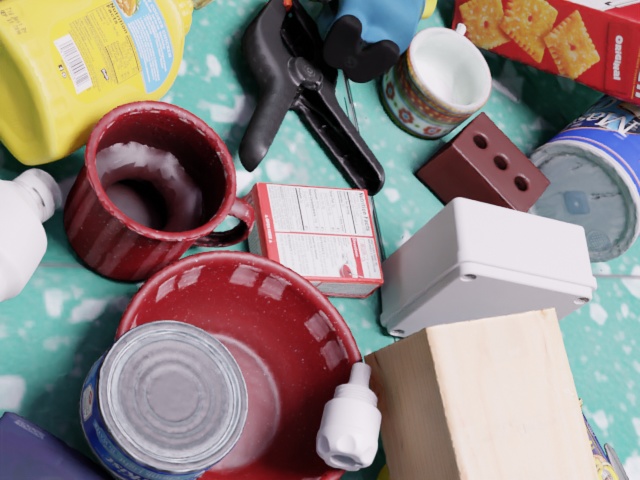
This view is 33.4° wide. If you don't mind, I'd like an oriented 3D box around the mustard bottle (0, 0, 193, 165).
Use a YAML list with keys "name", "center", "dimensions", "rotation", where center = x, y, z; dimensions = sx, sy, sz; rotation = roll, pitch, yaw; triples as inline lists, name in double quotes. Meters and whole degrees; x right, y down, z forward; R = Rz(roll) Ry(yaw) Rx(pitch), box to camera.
- name: "mustard bottle"
  center: [-0.139, -0.126, 0.687]
  dimensions: [0.191, 0.058, 0.096]
  rotation: [-45, 118, -51]

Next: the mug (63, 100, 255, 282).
- name: "mug"
  center: [-0.098, -0.022, 0.658]
  dimensions: [0.117, 0.082, 0.093]
  rotation: [16, 59, -21]

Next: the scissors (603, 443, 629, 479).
- name: "scissors"
  center: [0.257, 0.237, 0.744]
  dimensions: [0.096, 0.016, 0.202]
  rotation: [-3, 75, -25]

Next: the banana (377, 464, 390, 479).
- name: "banana"
  center: [0.086, 0.216, 0.664]
  dimensions: [0.069, 0.037, 0.198]
  rotation: [-25, 79, -33]

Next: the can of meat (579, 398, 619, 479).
- name: "can of meat"
  center: [0.151, 0.166, 0.714]
  dimensions: [0.101, 0.058, 0.084]
  rotation: [-22, 80, -34]

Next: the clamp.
- name: "clamp"
  center: [-0.024, -0.109, 0.768]
  dimensions: [0.120, 0.039, 0.171]
  rotation: [3, 57, -46]

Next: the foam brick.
- name: "foam brick"
  center: [0.124, -0.048, 0.812]
  dimensions: [0.078, 0.051, 0.052]
  rotation: [46, 52, -1]

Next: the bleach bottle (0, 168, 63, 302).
- name: "bleach bottle"
  center: [-0.243, 0.027, 0.567]
  dimensions: [0.102, 0.068, 0.250]
  rotation: [48, 51, 1]

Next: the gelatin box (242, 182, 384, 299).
- name: "gelatin box"
  center: [-0.005, 0.001, 0.731]
  dimensions: [0.089, 0.030, 0.073]
  rotation: [3, 63, -28]

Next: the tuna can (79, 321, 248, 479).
- name: "tuna can"
  center: [-0.082, 0.087, 0.569]
  dimensions: [0.086, 0.034, 0.086]
  rotation: [13, 60, -23]

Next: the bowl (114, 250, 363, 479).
- name: "bowl"
  center: [-0.054, 0.090, 0.641]
  dimensions: [0.161, 0.055, 0.162]
  rotation: [12, 60, -23]

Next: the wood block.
- name: "wood block"
  center: [0.103, 0.153, 0.614]
  dimensions: [0.090, 0.091, 0.206]
  rotation: [-7, 76, -23]

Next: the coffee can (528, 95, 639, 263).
- name: "coffee can"
  center: [0.238, -0.060, 0.849]
  dimensions: [0.140, 0.103, 0.103]
  rotation: [-36, 86, -37]

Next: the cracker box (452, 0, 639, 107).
- name: "cracker box"
  center: [0.240, -0.179, 0.866]
  dimensions: [0.163, 0.072, 0.214]
  rotation: [-23, 40, -36]
